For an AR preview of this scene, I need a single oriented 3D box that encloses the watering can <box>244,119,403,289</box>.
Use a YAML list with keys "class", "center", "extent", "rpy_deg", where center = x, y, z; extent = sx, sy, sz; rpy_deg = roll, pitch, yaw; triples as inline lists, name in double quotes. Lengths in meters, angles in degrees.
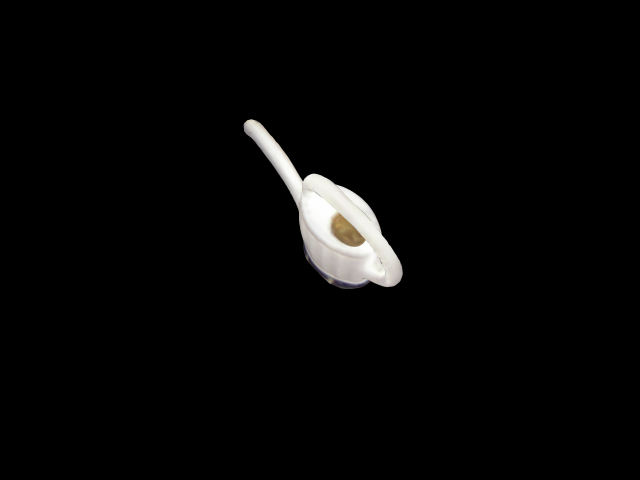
- class: "watering can"
  center: [0.003, -0.043, 0.850]
  extent: [0.105, 0.351, 0.220]
  rpy_deg: [-38, -21, -17]
